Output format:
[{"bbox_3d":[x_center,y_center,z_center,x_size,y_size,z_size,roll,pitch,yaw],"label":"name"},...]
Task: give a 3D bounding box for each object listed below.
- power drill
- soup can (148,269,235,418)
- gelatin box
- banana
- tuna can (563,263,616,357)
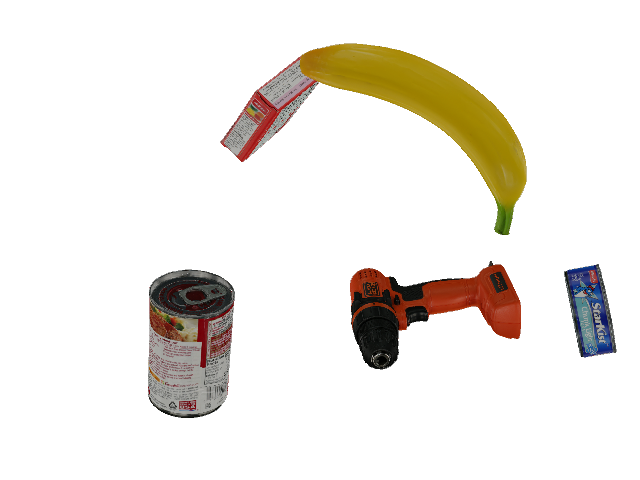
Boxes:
[{"bbox_3d":[0.127,0.082,1.207,0.187,0.057,0.184,-3,27,-1],"label":"power drill"},{"bbox_3d":[-0.106,0.084,0.867,0.068,0.102,0.068,5,29,-3],"label":"soup can"},{"bbox_3d":[-0.043,-0.120,0.957,0.073,0.030,0.089,-48,0,44],"label":"gelatin box"},{"bbox_3d":[0.079,-0.089,0.760,0.198,0.069,0.037,40,6,0],"label":"banana"},{"bbox_3d":[0.255,0.067,1.011,0.034,0.086,0.086,-11,-2,12],"label":"tuna can"}]
